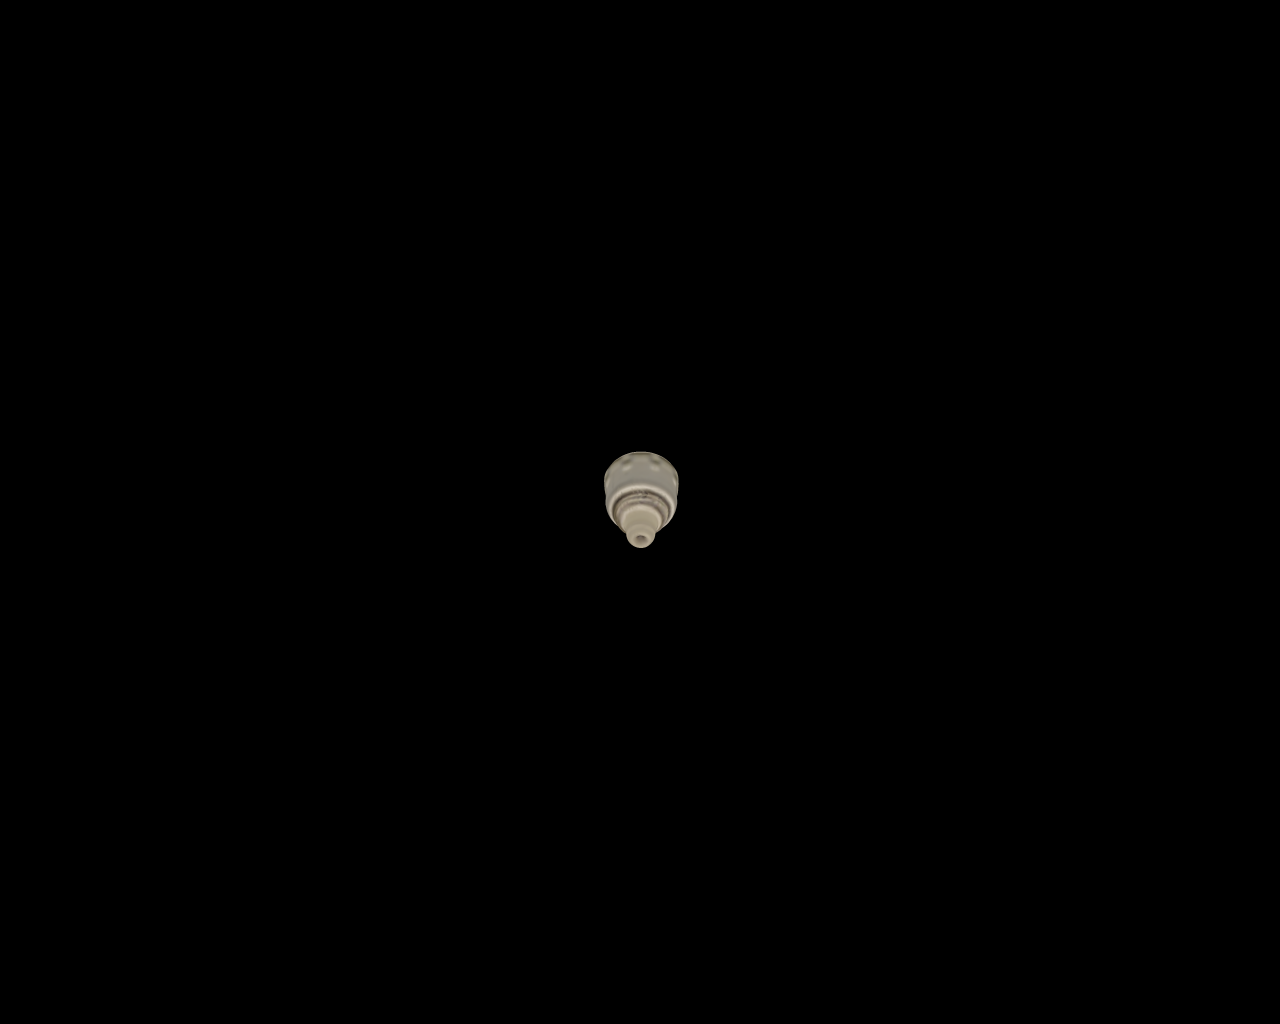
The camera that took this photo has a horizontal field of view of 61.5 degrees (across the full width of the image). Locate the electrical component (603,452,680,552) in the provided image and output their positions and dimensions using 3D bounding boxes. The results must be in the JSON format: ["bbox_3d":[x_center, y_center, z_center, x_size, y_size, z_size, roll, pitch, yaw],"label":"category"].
[{"bbox_3d":[0.001,-0.003,0.650,0.048,0.048,0.062,0,41,0],"label":"electrical component"}]
